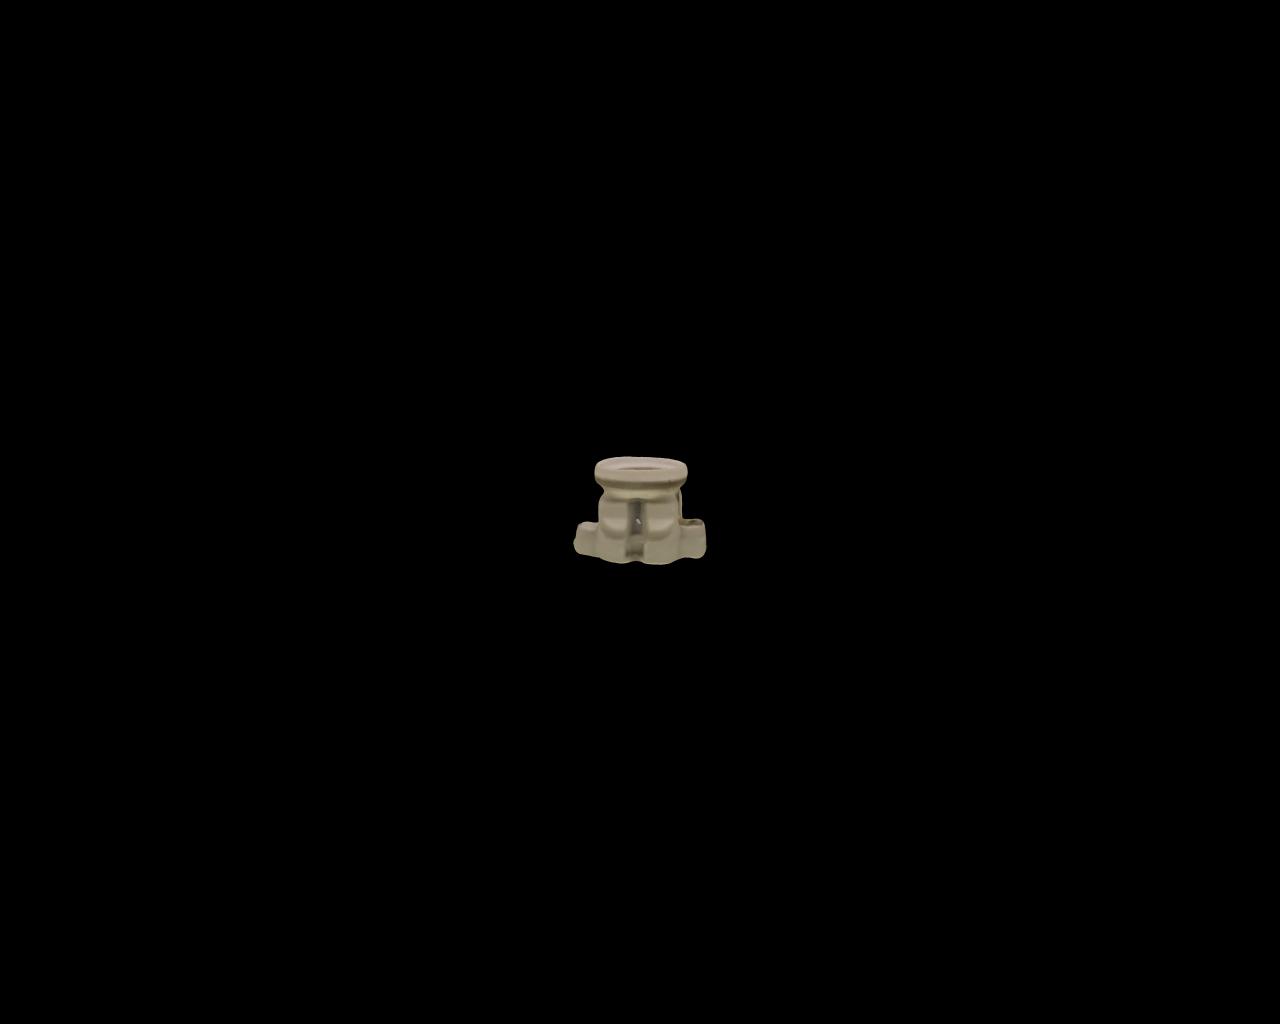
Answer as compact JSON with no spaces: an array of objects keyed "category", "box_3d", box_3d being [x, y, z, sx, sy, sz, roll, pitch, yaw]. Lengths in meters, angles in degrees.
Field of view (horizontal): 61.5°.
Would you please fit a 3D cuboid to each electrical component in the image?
[{"category":"electrical component","box_3d":[0.001,-0.003,0.650,0.078,0.057,0.058,1,12,7]}]
